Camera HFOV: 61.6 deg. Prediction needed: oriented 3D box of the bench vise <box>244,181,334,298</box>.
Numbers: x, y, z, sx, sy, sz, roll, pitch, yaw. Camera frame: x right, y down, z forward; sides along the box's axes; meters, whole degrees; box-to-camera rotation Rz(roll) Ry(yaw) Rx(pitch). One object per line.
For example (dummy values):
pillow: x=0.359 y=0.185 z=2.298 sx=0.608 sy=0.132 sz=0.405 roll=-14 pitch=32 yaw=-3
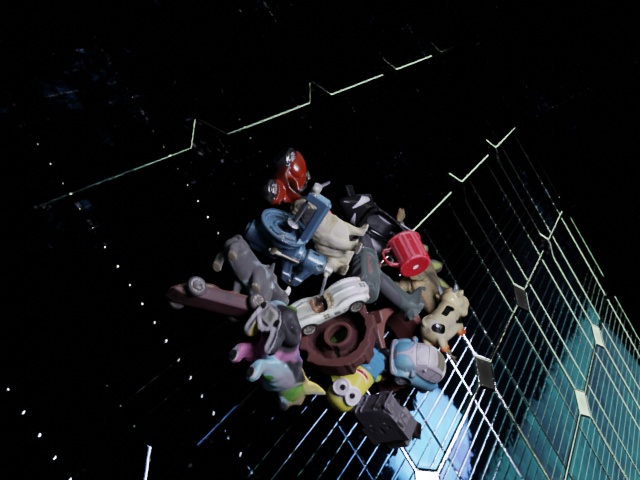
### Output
bench vise: x=-0.041 y=-0.014 z=1.178 sx=0.224 sy=0.240 sz=0.129 roll=34 pitch=28 yaw=0

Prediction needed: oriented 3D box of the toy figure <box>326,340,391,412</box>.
toy figure: x=0.088 y=0.310 z=1.217 sx=0.180 sy=0.082 sz=0.089 roll=-44 pitch=147 yaw=-35

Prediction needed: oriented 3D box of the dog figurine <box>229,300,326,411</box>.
dog figurine: x=-0.063 y=0.239 z=1.070 sx=0.219 sy=0.109 sz=0.191 roll=39 pitch=78 yaw=-43

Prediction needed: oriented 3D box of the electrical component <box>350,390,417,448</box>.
electrical component: x=0.152 y=0.416 z=1.231 sx=0.134 sy=0.115 sz=0.058 roll=53 pitch=43 yaw=-9

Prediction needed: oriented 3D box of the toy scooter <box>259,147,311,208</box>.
toy scooter: x=-0.069 y=-0.135 z=1.330 sx=0.135 sy=0.075 sz=0.184 roll=41 pitch=48 yaw=-23

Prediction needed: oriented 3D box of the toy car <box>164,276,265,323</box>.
toy car: x=-0.201 y=0.113 z=1.044 sx=0.202 sy=0.089 sz=0.053 roll=21 pitch=55 yaw=-36

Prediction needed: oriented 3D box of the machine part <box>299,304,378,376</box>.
machine part: x=0.043 y=0.216 z=1.185 sx=0.056 sy=0.180 sz=0.179 roll=64 pitch=31 yaw=-42

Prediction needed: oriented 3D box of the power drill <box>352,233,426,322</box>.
power drill: x=0.168 y=0.096 z=1.348 sx=0.207 sy=0.086 sz=0.232 roll=41 pitch=30 yaw=-15

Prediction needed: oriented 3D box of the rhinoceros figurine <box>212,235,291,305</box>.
rhinoceros figurine: x=-0.142 y=0.078 z=1.145 sx=0.190 sy=0.073 sz=0.112 roll=51 pitch=31 yaw=-11

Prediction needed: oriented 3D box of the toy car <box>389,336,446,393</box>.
toy car: x=0.243 y=0.296 z=1.271 sx=0.161 sy=0.103 sz=0.109 roll=35 pitch=48 yaw=-26

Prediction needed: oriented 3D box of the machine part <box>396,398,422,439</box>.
machine part: x=0.200 y=0.440 z=1.328 sx=0.138 sy=0.039 sz=0.084 roll=42 pitch=39 yaw=-20

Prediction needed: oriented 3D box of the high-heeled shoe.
high-heeled shoe: x=0.160 y=-0.031 z=1.388 sx=0.248 sy=0.086 sz=0.145 roll=18 pitch=25 yaw=-39

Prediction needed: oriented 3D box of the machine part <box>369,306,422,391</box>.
machine part: x=0.189 y=0.274 z=1.370 sx=0.201 sy=0.087 sz=0.201 roll=-3 pitch=70 yaw=-48

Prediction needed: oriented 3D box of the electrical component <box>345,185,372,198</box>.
electrical component: x=0.114 y=-0.107 z=1.528 sx=0.075 sy=0.048 sz=0.119 roll=-2 pitch=72 yaw=-48

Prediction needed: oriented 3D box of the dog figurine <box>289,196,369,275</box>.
dog figurine: x=-0.001 y=-0.007 z=1.310 sx=0.191 sy=0.172 sz=0.121 roll=25 pitch=32 yaw=-2

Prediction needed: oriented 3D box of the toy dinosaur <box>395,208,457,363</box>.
toy dinosaur: x=0.292 y=0.118 z=1.540 sx=0.198 sy=0.105 sz=0.471 roll=16 pitch=55 yaw=-41

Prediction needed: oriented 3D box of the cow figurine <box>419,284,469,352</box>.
cow figurine: x=0.329 y=0.199 z=1.412 sx=0.195 sy=0.086 sz=0.127 roll=-29 pitch=102 yaw=-42

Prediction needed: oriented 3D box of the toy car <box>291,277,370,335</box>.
toy car: x=0.014 y=0.144 z=1.186 sx=0.056 sy=0.202 sz=0.074 roll=64 pitch=0 yaw=-42

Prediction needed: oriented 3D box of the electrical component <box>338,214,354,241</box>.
electrical component: x=0.072 y=-0.015 z=1.434 sx=0.078 sy=0.045 sz=0.102 roll=44 pitch=44 yaw=-24

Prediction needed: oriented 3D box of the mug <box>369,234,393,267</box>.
mug: x=0.155 y=0.024 z=1.482 sx=0.107 sy=0.081 sz=0.109 roll=-18 pitch=87 yaw=-40
